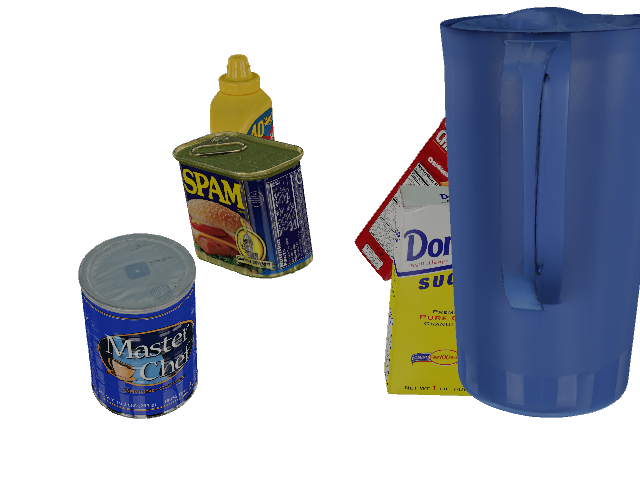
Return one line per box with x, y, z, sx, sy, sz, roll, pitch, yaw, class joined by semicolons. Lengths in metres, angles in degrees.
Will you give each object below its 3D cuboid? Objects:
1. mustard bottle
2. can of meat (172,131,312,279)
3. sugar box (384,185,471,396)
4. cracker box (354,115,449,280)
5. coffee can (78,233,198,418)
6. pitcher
-0.078;-0.094;1.088;0.058;0.192;0.096;7;28;20;mustard bottle
-0.054;-0.025;0.766;0.057;0.084;0.102;-27;30;-36;can of meat
0.104;0.043;0.874;0.093;0.176;0.048;1;28;-2;sugar box
0.153;-0.063;1.230;0.163;0.072;0.214;-22;-26;-45;cracker box
-0.165;0.079;0.982;0.103;0.140;0.103;2;39;-2;coffee can
0.136;-0.017;0.650;0.149;0.243;0.145;-9;17;-24;pitcher
